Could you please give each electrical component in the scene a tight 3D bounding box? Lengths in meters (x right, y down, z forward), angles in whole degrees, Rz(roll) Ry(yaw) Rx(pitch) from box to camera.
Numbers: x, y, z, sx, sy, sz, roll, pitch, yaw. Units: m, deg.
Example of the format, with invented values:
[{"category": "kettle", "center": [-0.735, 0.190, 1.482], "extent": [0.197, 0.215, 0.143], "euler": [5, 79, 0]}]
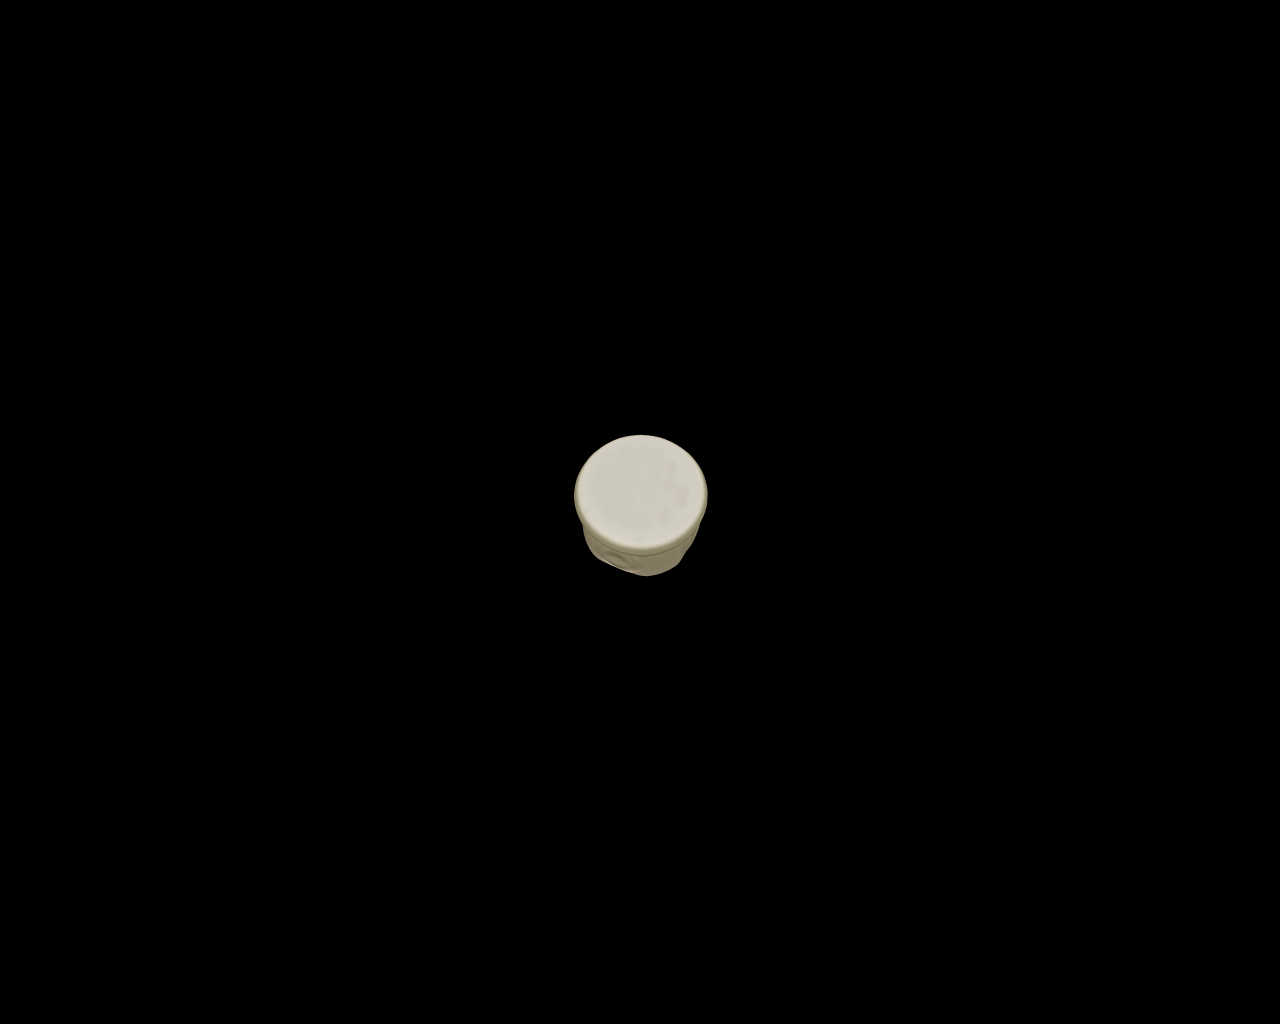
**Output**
[{"category": "electrical component", "center": [0.001, -0.003, 0.650], "extent": [0.080, 0.080, 0.051], "euler": [0, -27, 0]}]
